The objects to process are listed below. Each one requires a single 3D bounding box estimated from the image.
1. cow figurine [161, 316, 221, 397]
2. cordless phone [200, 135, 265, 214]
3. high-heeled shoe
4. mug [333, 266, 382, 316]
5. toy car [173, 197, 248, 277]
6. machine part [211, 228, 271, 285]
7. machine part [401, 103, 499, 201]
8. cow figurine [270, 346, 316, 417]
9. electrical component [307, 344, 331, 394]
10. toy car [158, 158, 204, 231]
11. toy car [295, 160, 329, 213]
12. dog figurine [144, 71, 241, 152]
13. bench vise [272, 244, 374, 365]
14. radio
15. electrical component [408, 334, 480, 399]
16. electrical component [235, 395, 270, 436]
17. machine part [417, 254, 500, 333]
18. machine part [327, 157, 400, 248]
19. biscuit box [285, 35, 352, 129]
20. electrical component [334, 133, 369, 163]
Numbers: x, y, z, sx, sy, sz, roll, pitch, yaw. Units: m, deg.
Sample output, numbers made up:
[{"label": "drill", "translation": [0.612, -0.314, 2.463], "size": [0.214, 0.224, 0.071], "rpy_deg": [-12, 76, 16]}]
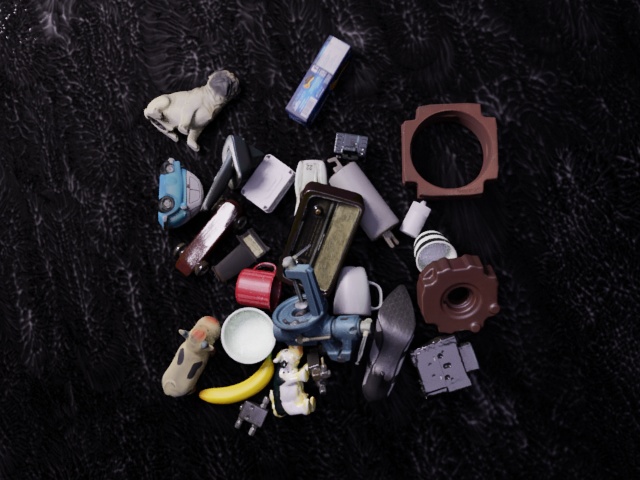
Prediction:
[{"label": "cow figurine", "translation": [-0.282, 0.254, 1.178], "size": [0.085, 0.127, 0.195], "rpy_deg": [30, 92, 5]}, {"label": "cordless phone", "translation": [-0.210, -0.128, 1.180], "size": [0.089, 0.146, 0.184], "rpy_deg": [32, 75, -12]}, {"label": "high-heeled shoe", "translation": [0.150, 0.230, 1.178], "size": [0.086, 0.145, 0.249], "rpy_deg": [18, 59, 8]}, {"label": "mug", "translation": [0.083, 0.112, 1.175], "size": [0.110, 0.081, 0.107], "rpy_deg": [0, 81, -4]}, {"label": "toy car", "translation": [-0.251, -0.005, 1.231], "size": [0.089, 0.053, 0.202], "rpy_deg": [36, 86, 13]}, {"label": "machine part", "translation": [-0.186, 0.041, 1.230], "size": [0.139, 0.039, 0.084], "rpy_deg": [-43, 91, 0]}, {"label": "machine part", "translation": [0.279, -0.188, 1.171], "size": [0.202, 0.087, 0.201], "rpy_deg": [-1, 86, 5]}, {"label": "cow figurine", "translation": [-0.068, 0.301, 1.183], "size": [0.098, 0.068, 0.167], "rpy_deg": [-10, 84, 12]}, {"label": "electrical component", "translation": [0.002, 0.273, 1.164], "size": [0.045, 0.102, 0.078], "rpy_deg": [-23, 109, 6]}, {"label": "toy car", "translation": [-0.318, -0.100, 1.231], "size": [0.103, 0.109, 0.161], "rpy_deg": [4, 73, -16]}, {"label": "toy car", "translation": [-0.020, -0.080, 1.210], "size": [0.074, 0.056, 0.201], "rpy_deg": [1, 85, 6]}, {"label": "dog figurine", "translation": [-0.297, -0.327, 1.250], "size": [0.172, 0.121, 0.190], "rpy_deg": [30, 75, 4]}, {"label": "bench vise", "translation": [-0.010, 0.139, 1.086], "size": [0.224, 0.129, 0.240], "rpy_deg": [1, 120, 33]}, {"label": "radio", "translation": [-0.002, -0.003, 1.146], "size": [0.131, 0.073, 0.229], "rpy_deg": [19, 110, -5]}, {"label": "electrical component", "translation": [0.267, 0.265, 1.151], "size": [0.134, 0.058, 0.115], "rpy_deg": [-21, 86, 5]}, {"label": "electrical component", "translation": [-0.150, 0.387, 1.205], "size": [0.063, 0.021, 0.094], "rpy_deg": [25, 89, 8]}, {"label": "machine part", "translation": [0.289, 0.115, 1.124], "size": [0.179, 0.056, 0.179], "rpy_deg": [0, 115, 0]}, {"label": "machine part", "translation": [0.097, -0.085, 1.188], "size": [0.079, 0.079, 0.243], "rpy_deg": [-36, 81, 2]}, {"label": "biscuit box", "translation": [-0.001, -0.358, 1.227], "size": [0.059, 0.063, 0.202], "rpy_deg": [31, 90, 7]}, {"label": "electrical component", "translation": [0.067, -0.206, 1.179], "size": [0.075, 0.119, 0.047], "rpy_deg": [9, 87, 9]}]
